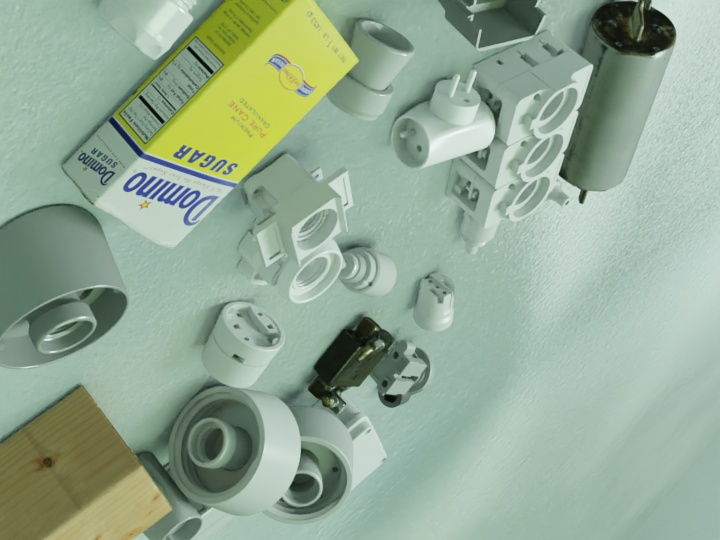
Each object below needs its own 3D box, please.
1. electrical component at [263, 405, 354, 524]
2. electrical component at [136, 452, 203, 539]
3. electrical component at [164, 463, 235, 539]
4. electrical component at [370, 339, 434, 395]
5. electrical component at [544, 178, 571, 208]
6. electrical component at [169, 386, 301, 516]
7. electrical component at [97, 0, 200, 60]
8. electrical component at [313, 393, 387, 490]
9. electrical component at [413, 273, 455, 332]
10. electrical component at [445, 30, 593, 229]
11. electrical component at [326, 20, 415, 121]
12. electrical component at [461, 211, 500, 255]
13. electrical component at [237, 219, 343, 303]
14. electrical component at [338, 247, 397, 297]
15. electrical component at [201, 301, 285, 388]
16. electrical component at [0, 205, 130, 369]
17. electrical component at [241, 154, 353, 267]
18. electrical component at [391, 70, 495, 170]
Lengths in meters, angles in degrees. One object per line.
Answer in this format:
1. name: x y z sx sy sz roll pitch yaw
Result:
1. electrical component: -0.057 0.190 1.018 0.108 0.060 0.108 -2 114 -5
2. electrical component: -0.178 0.191 0.898 0.043 0.077 0.079 -45 152 0
3. electrical component: -0.142 0.201 0.978 0.096 0.062 0.061 -36 151 -17
4. electrical component: 0.045 0.102 1.118 0.055 0.048 0.066 15 117 -51
5. electrical component: 0.176 -0.082 1.026 0.035 0.061 0.035 -33 150 -22
6. electrical component: -0.111 0.149 0.906 0.108 0.108 0.060 -49 147 7
7. electrical component: -0.106 -0.147 0.574 0.062 0.043 0.043 -49 152 4
8. electrical component: -0.023 0.183 1.120 0.078 0.057 0.113 -40 152 -10
9. electrical component: 0.075 0.032 1.069 0.040 0.040 0.046 -28 142 -30
10. electrical component: 0.137 -0.116 0.927 0.089 0.062 0.150 -29 149 -28
11. electrical component: 0.006 -0.137 0.739 0.045 0.045 0.055 -9 137 -49
12. electrical component: 0.113 -0.039 1.028 0.035 0.035 0.061 -28 150 -30
13. electrical component: -0.050 -0.012 0.818 0.078 0.057 0.058 -54 151 17
14. electrical component: 0.000 0.000 0.921 0.040 0.040 0.078 -52 152 12
15. electrical component: -0.095 0.061 0.861 0.055 0.055 0.047 -7 138 -50
16. electrical component: -0.196 0.015 0.675 0.099 0.064 0.099 -28 160 -11
17. electrical component: -0.047 -0.045 0.770 0.081 0.064 0.042 -36 150 -17
18. electrical component: 0.071 -0.123 0.848 0.077 0.043 0.079 -21 144 -38
